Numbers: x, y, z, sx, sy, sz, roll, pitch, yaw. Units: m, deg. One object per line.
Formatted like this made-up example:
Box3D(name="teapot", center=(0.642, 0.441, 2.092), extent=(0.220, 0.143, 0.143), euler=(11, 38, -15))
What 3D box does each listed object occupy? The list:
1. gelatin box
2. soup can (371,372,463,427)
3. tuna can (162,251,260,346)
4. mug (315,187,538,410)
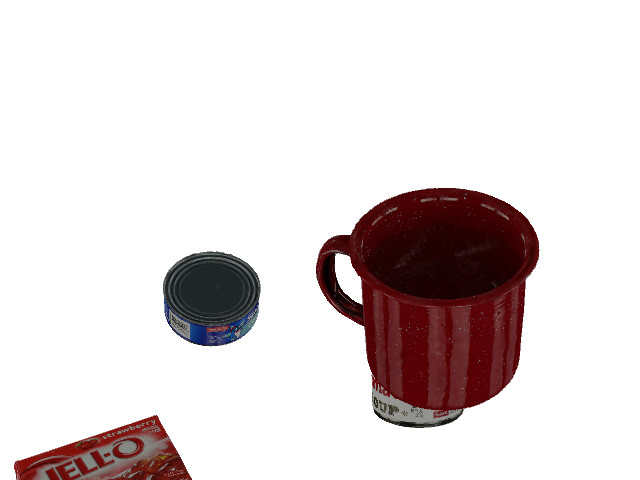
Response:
Box3D(name="gelatin box", center=(-0.122, 0.141, 0.605), extent=(0.089, 0.030, 0.073), euler=(-15, 28, -19))
Box3D(name="soup can", center=(0.069, 0.073, 0.758), extent=(0.068, 0.102, 0.068), euler=(-1, 15, 0))
Box3D(name="tuna can", center=(-0.096, 0.052, 0.947), extent=(0.086, 0.086, 0.034), euler=(0, -44, -6))
Box3D(name="mug", center=(0.052, 0.030, 0.552), extent=(0.117, 0.081, 0.093), euler=(12, 41, 20))
